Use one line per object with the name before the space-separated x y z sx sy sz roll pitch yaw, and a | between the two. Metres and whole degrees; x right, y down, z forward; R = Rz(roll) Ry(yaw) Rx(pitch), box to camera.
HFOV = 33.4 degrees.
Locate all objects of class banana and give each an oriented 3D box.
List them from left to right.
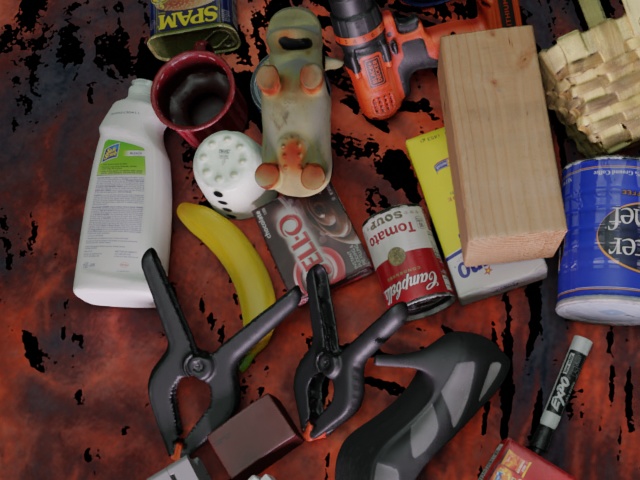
banana | -0.091 0.035 1.117 0.069 0.037 0.198 -24 71 4

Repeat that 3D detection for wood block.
wood block | 0.170 -0.088 1.020 0.090 0.091 0.206 -7 73 2

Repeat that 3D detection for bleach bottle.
bleach bottle | -0.199 -0.055 1.155 0.103 0.068 0.251 2 72 12

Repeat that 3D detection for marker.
marker | 0.230 0.149 1.023 0.020 0.020 0.121 22 80 17

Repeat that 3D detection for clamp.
clamp | -0.109 0.121 1.071 0.164 0.036 0.210 8 94 5
clamp | 0.010 0.111 1.049 0.120 0.039 0.171 36 107 40

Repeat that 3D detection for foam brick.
foam brick | -0.063 0.196 1.057 0.078 0.051 0.053 -34 70 1

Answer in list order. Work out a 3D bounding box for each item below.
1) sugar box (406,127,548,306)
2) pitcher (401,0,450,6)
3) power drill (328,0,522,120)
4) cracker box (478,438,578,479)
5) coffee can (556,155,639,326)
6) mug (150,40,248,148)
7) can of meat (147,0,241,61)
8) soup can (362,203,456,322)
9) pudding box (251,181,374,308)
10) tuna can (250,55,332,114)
sugar box | 0.157 -0.032 1.077 0.093 0.048 0.176 -20 70 5
pitcher | 0.089 -0.384 1.145 0.145 0.149 0.243 -25 67 4
power drill | 0.106 -0.228 1.087 0.187 0.184 0.057 -19 39 1
cracker box | 0.215 0.301 0.944 0.214 0.072 0.164 31 83 10
coffee can | 0.278 0.003 1.010 0.103 0.102 0.140 2 75 13
mug | -0.126 -0.158 1.156 0.093 0.081 0.117 -5 73 11
can of meat | -0.143 -0.256 1.203 0.102 0.057 0.084 -8 70 10
soup can | 0.087 0.023 1.065 0.068 0.068 0.102 -19 70 6
pudding box | -0.007 0.001 1.107 0.090 0.039 0.113 -26 71 4
tuna can | -0.032 -0.165 1.163 0.086 0.033 0.086 -3 74 11
